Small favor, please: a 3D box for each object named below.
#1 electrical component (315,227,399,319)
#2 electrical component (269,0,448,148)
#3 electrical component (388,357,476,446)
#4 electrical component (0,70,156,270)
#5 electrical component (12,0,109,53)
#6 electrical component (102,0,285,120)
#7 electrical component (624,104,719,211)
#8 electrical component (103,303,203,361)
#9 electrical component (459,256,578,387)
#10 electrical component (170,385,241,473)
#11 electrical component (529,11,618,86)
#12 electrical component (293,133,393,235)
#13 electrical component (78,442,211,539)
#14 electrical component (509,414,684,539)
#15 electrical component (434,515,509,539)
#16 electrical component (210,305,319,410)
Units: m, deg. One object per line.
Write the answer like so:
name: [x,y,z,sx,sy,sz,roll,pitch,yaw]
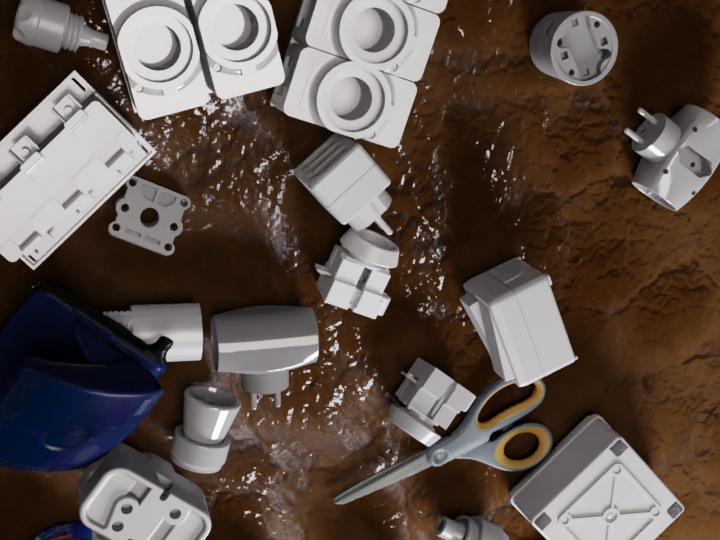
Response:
electrical component: [0.000,0.000,0.829,0.066,0.048,0.055,20,107,-19]
electrical component: [0.004,-0.173,0.772,0.089,0.061,0.150,15,101,-19]
electrical component: [0.055,0.109,0.876,0.066,0.048,0.055,36,86,-22]
electrical component: [-0.211,-0.065,0.741,0.121,0.063,0.078,-44,112,0]
electrical component: [-0.202,-0.164,0.731,0.061,0.035,0.035,14,101,-22]
electrical component: [-0.125,-0.206,0.727,0.105,0.060,0.186,-17,109,-11]
electrical component: [0.248,-0.101,0.871,0.079,0.043,0.077,32,95,-21]
electrical component: [-0.160,0.047,0.798,0.081,0.043,0.043,-1,106,-15]
electrical component: [0.128,0.048,0.870,0.061,0.061,0.096,-25,111,-8]
electrical component: [-0.120,0.123,0.830,0.045,0.045,0.055,12,102,-19]
electrical component: [0.162,-0.171,0.824,0.055,0.047,0.055,-4,107,-15]
electrical component: [-0.003,-0.056,0.801,0.047,0.065,0.076,-42,112,-1]
electrical component: [-0.166,0.177,0.825,0.095,0.059,0.053,36,94,-22]
electrical component: [0.206,0.202,0.939,0.109,0.056,0.108,-44,112,0]
electrical component: [0.093,0.231,0.922,0.062,0.043,0.043,30,96,-20]
electrical component: [-0.073,0.070,0.829,0.077,0.043,0.079,-4,107,-15]
